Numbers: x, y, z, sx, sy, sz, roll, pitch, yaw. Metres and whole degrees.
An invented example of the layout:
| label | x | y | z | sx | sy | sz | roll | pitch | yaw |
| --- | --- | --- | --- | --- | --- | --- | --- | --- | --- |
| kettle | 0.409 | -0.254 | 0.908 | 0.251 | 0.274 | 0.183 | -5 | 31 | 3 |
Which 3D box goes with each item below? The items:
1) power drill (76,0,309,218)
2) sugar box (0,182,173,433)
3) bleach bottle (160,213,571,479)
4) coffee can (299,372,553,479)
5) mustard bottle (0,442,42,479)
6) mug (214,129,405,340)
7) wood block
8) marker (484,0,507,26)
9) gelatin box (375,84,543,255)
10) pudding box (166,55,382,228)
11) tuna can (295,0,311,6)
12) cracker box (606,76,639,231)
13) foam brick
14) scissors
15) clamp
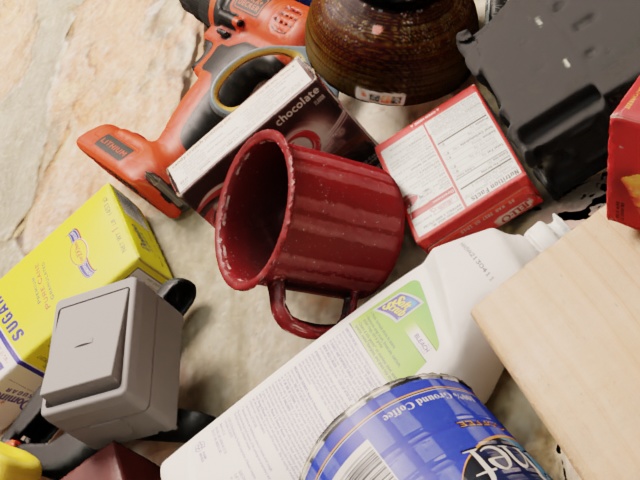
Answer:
| label | x | y | z | sx | sy | sz | roll | pitch | yaw |
| --- | --- | --- | --- | --- | --- | --- | --- | --- | --- |
| power drill | -0.096 | -0.120 | 0.803 | 0.187 | 0.057 | 0.185 | -52 | 44 | -4 |
| sugar box | -0.192 | 0.049 | 0.767 | 0.176 | 0.048 | 0.093 | -39 | 44 | 7 |
| bleach bottle | 0.037 | 0.081 | 0.555 | 0.251 | 0.068 | 0.103 | -39 | 46 | 5 |
| coffee can | 0.066 | 0.140 | 0.460 | 0.103 | 0.102 | 0.140 | -45 | 43 | 3 |
| mustard bottle | -0.236 | 0.217 | 0.655 | 0.096 | 0.058 | 0.191 | 9 | 80 | 35 |
| mug | -0.004 | 0.001 | 0.614 | 0.093 | 0.081 | 0.117 | -37 | 49 | 49 |
| wood block | 0.159 | 0.089 | 0.433 | 0.090 | 0.090 | 0.206 | -39 | 44 | 9 |
| marker | 0.118 | -0.163 | 0.695 | 0.020 | 0.020 | 0.121 | -13 | 53 | 31 |
| gelatin box | 0.080 | -0.039 | 0.629 | 0.073 | 0.030 | 0.089 | -33 | 46 | 14 |
| pudding box | -0.026 | -0.047 | 0.673 | 0.113 | 0.090 | 0.039 | -42 | 43 | 6 |
| tuna can | -0.002 | -0.219 | 0.817 | 0.086 | 0.033 | 0.086 | -20 | 50 | 26 |
| cracker box | 0.245 | -0.046 | 0.416 | 0.214 | 0.072 | 0.164 | 23 | 59 | 29 |
| foam brick | -0.129 | 0.168 | 0.628 | 0.078 | 0.053 | 0.051 | -37 | 44 | 9 |
| scissors | 0.024 | -0.116 | 0.727 | 0.201 | 0.016 | 0.096 | -22 | 85 | -5 |
| clamp | -0.135 | 0.111 | 0.684 | 0.171 | 0.039 | 0.120 | -39 | 40 | 12 |
